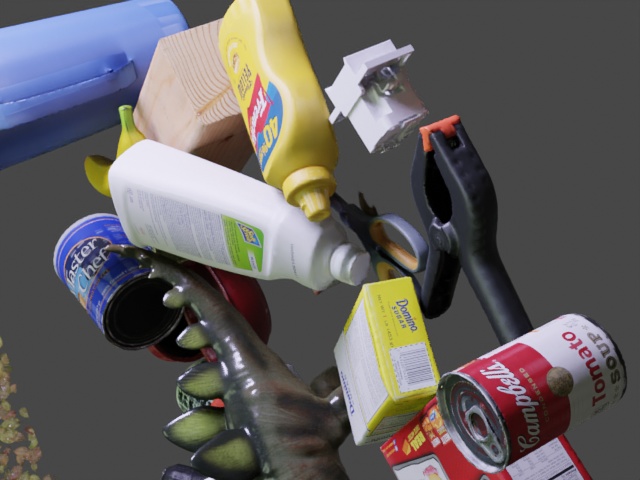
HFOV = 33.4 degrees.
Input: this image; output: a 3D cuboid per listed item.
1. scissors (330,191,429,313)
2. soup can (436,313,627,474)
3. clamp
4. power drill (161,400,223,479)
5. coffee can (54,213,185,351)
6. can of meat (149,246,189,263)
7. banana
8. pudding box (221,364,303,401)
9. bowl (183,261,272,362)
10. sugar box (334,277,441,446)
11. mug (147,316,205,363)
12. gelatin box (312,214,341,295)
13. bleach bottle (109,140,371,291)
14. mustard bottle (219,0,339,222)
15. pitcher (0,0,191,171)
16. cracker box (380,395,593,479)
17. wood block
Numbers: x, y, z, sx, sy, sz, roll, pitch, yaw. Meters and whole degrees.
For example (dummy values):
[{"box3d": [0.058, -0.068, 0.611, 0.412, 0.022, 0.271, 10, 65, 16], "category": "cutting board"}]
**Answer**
[{"box3d": [0.035, -0.001, 0.897, 0.202, 0.016, 0.096, 30, 138, 57], "category": "scissors"}, {"box3d": [0.135, 0.095, 0.677, 0.069, 0.102, 0.068, 44, 147, 40], "category": "soup can"}, {"box3d": [0.094, -0.002, 0.755, 0.120, 0.039, 0.171, 4, 111, 58], "category": "clamp"}, {"box3d": [-0.091, 0.252, 1.208, 0.184, 0.057, 0.188, 12, 134, 5], "category": "power drill"}, {"box3d": [-0.230, 0.046, 1.221, 0.140, 0.102, 0.103, 41, 144, 43], "category": "coffee can"}, {"box3d": [-0.146, -0.026, 1.133, 0.084, 0.102, 0.057, 42, 145, 46], "category": "can of meat"}, {"box3d": [-0.198, -0.074, 1.060, 0.198, 0.037, 0.069, -26, 74, 64], "category": "banana"}, {"box3d": [-0.049, 0.170, 1.095, 0.039, 0.113, 0.090, -48, 60, 21], "category": "pudding box"}, {"box3d": [-0.100, 0.076, 1.177, 0.162, 0.055, 0.162, 44, 146, 40], "category": "bowl"}, {"box3d": [0.051, 0.103, 0.867, 0.176, 0.048, 0.093, 103, 156, -69], "category": "sugar box"}, {"box3d": [-0.183, 0.100, 1.310, 0.117, 0.093, 0.082, 36, 161, -8], "category": "mug"}, {"box3d": [-0.006, 0.001, 0.945, 0.073, 0.030, 0.089, 59, 164, 14], "category": "gelatin box"}, {"box3d": [-0.066, -0.009, 0.904, 0.251, 0.068, 0.102, 21, 141, 33], "category": "bleach bottle"}, {"box3d": [-0.028, -0.099, 0.844, 0.096, 0.058, 0.192, 121, 136, -54], "category": "mustard bottle"}, {"box3d": [-0.241, -0.157, 1.043, 0.149, 0.242, 0.145, 57, 153, 22], "category": "pitcher"}, {"box3d": [0.146, 0.210, 0.788, 0.214, 0.072, 0.164, 59, 154, 16], "category": "cracker box"}, {"box3d": [-0.113, -0.114, 1.008, 0.090, 0.090, 0.206, 62, 154, 9], "category": "wood block"}]
